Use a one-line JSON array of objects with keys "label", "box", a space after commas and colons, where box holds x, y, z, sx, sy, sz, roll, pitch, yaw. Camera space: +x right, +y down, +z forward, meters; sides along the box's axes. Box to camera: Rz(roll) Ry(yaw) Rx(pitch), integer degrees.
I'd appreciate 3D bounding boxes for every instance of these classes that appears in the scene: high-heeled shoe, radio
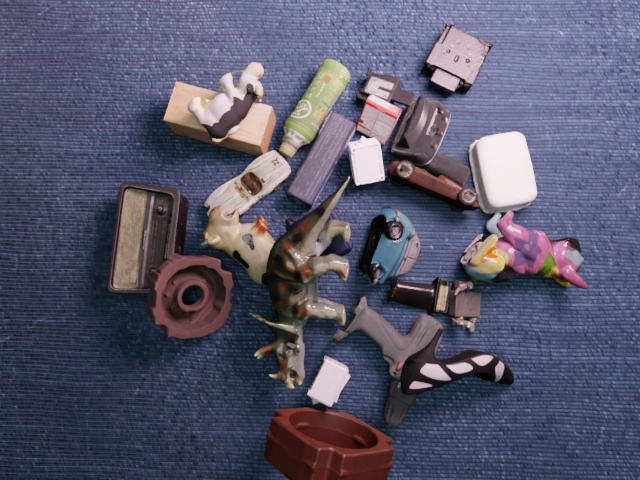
[{"label": "high-heeled shoe", "box": [0.270, 0.273, 1.040, 0.248, 0.086, 0.145, 32, 79, -17]}, {"label": "radio", "box": [-0.354, 0.002, 1.119, 0.131, 0.073, 0.229, 5, 85, 2]}]

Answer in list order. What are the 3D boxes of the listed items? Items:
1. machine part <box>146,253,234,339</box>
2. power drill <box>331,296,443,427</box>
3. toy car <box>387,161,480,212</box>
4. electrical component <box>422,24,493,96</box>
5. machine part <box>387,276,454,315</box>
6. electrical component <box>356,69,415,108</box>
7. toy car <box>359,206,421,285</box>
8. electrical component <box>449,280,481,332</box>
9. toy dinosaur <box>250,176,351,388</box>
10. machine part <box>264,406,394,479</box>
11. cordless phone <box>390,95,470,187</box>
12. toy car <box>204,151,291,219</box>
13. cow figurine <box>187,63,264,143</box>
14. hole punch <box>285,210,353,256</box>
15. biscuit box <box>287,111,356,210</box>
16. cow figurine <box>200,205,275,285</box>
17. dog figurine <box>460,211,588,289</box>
[{"label": "machine part", "box": [-0.259, 0.110, 1.071, 0.179, 0.056, 0.179, -7, 103, -33]}, {"label": "power drill", "box": [0.126, 0.228, 1.079, 0.207, 0.086, 0.232, 33, 84, 8]}, {"label": "toy car", "box": [0.235, -0.112, 1.108, 0.202, 0.089, 0.053, 22, 80, 3]}, {"label": "electrical component", "box": [0.289, -0.379, 1.153, 0.115, 0.058, 0.134, 26, 85, 6]}, {"label": "machine part", "box": [0.207, 0.112, 1.108, 0.139, 0.039, 0.084, 7, 93, -8]}, {"label": "electrical component", "box": [0.144, -0.310, 1.144, 0.119, 0.047, 0.075, 21, 84, 14]}, {"label": "toy car", "box": [0.151, 0.019, 1.093, 0.103, 0.109, 0.161, 17, 93, -14]}, {"label": "electrical component", "box": [0.294, 0.133, 1.089, 0.078, 0.045, 0.102, 12, 85, -18]}, {"label": "toy dinosaur", "box": [-0.041, 0.071, 1.026, 0.192, 0.131, 0.404, 2, 106, -1]}, {"label": "machine part", "box": [0.015, 0.385, 0.988, 0.202, 0.201, 0.087, 11, 89, 47]}, {"label": "cordless phone", "box": [0.252, -0.206, 1.133, 0.184, 0.089, 0.146, 27, 75, -10]}, {"label": "toy car", "box": [-0.153, -0.108, 1.134, 0.202, 0.056, 0.073, -38, 84, -3]}, {"label": "cow figurine", "box": [-0.166, -0.271, 1.056, 0.167, 0.068, 0.098, -36, 89, 0]}, {"label": "hole punch", "box": [-0.002, -0.003, 1.106, 0.116, 0.092, 0.142, -29, 87, 2]}, {"label": "biscuit box", "box": [0.002, -0.166, 1.135, 0.063, 0.059, 0.202, 29, 85, 3]}, {"label": "cow figurine", "box": [-0.155, 0.010, 1.094, 0.127, 0.085, 0.194, -38, 104, 2]}, {"label": "dog figurine", "box": [0.418, 0.048, 1.080, 0.219, 0.108, 0.191, 37, 85, 2]}]
